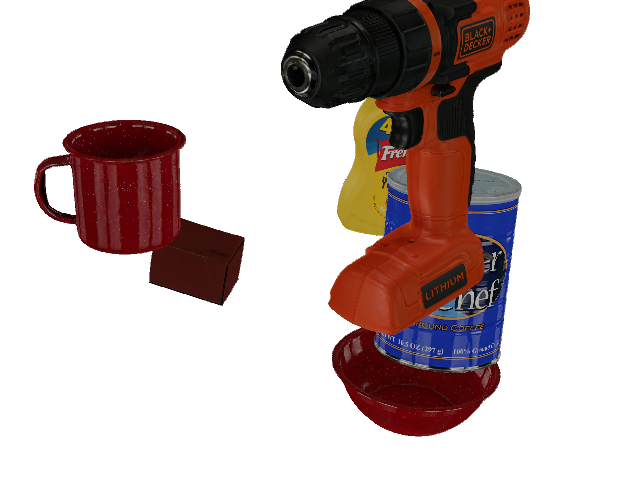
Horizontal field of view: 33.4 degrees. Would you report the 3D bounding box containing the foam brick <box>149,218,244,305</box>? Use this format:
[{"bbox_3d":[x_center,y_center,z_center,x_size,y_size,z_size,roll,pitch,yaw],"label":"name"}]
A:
[{"bbox_3d":[-0.120,0.019,1.032,0.078,0.051,0.053,18,34,7],"label":"foam brick"}]

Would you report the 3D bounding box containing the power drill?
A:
[{"bbox_3d":[0.046,-0.046,0.587,0.057,0.188,0.184,26,35,35],"label":"power drill"}]

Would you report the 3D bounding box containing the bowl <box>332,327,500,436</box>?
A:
[{"bbox_3d":[0.090,0.141,1.031,0.162,0.055,0.162,3,25,-2],"label":"bowl"}]

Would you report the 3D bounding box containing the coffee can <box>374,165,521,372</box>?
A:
[{"bbox_3d":[0.098,0.019,0.839,0.103,0.140,0.103,4,16,-1],"label":"coffee can"}]

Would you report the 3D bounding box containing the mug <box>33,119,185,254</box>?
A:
[{"bbox_3d":[-0.162,-0.040,0.829,0.117,0.081,0.093,-4,26,-12],"label":"mug"}]

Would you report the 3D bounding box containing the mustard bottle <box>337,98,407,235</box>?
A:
[{"bbox_3d":[0.080,-0.100,1.094,0.096,0.192,0.058,4,27,-13],"label":"mustard bottle"}]
